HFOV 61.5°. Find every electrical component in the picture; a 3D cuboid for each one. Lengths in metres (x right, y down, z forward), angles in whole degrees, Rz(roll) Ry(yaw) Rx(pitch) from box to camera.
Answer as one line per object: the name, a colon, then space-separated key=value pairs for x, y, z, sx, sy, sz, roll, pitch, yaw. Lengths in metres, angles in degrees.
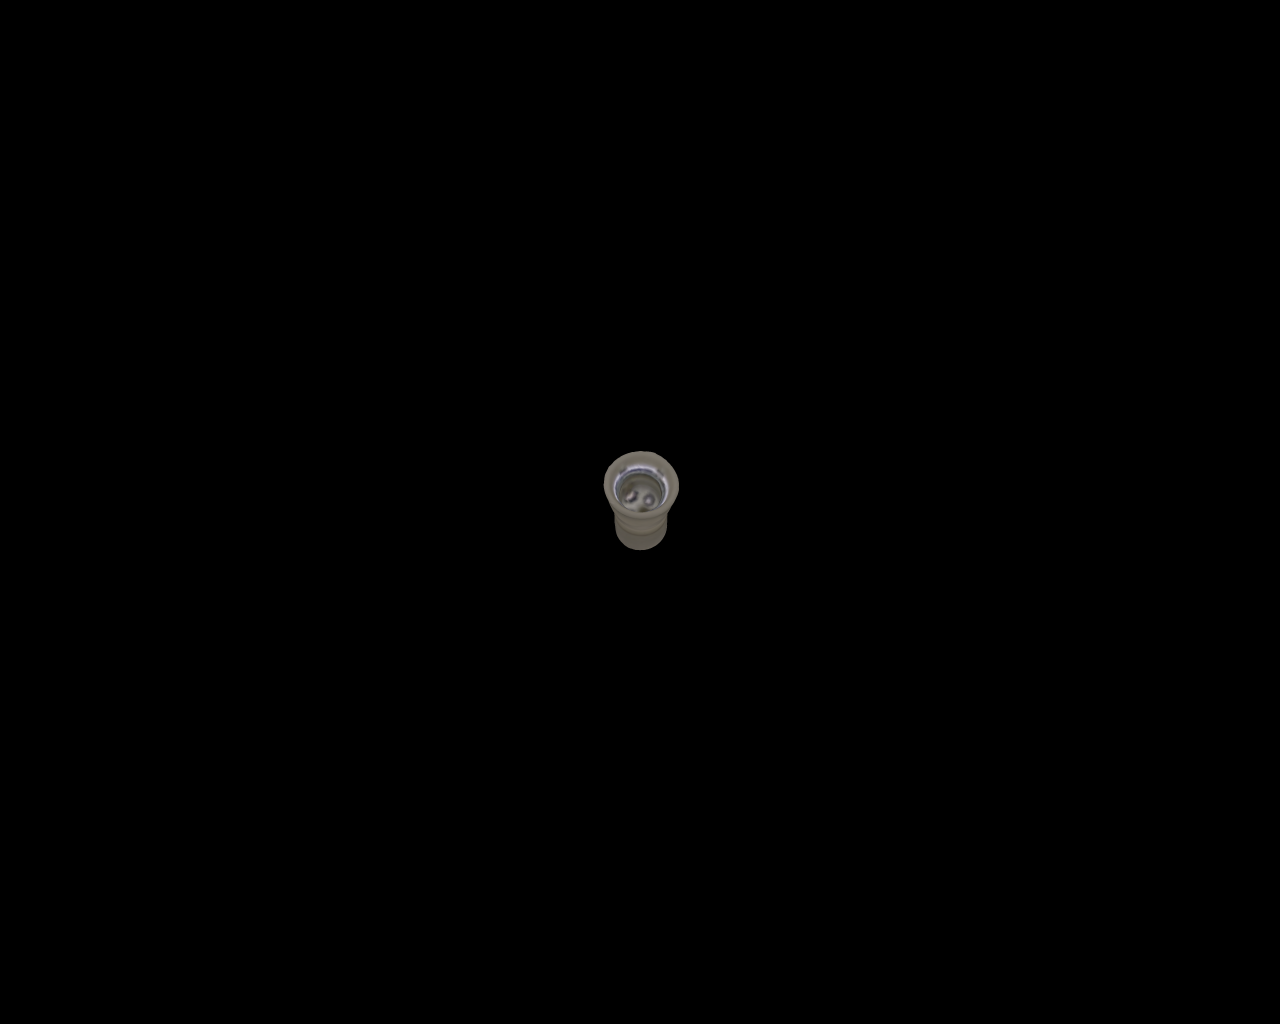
electrical component: x=0.001 y=-0.003 z=0.650 sx=0.044 sy=0.044 sz=0.065 roll=0 pitch=-27 yaw=0
